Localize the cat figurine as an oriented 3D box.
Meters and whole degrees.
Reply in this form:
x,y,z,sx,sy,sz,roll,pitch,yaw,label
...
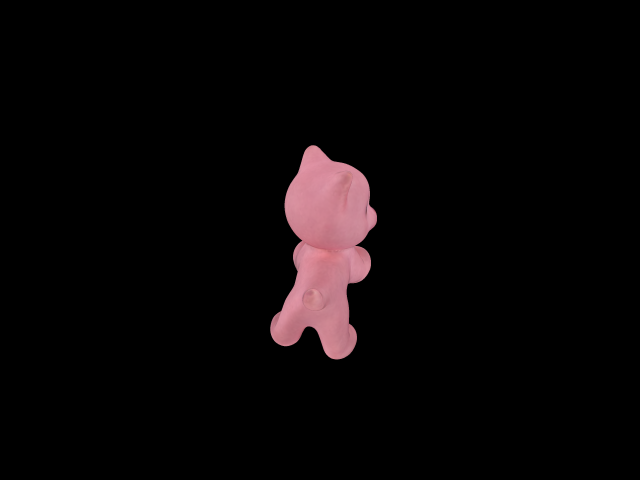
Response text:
x,y,z,sx,sy,sz,roll,pitch,yaw,label
0.004,0.001,0.400,0.067,0.118,0.128,8,56,6,cat figurine
